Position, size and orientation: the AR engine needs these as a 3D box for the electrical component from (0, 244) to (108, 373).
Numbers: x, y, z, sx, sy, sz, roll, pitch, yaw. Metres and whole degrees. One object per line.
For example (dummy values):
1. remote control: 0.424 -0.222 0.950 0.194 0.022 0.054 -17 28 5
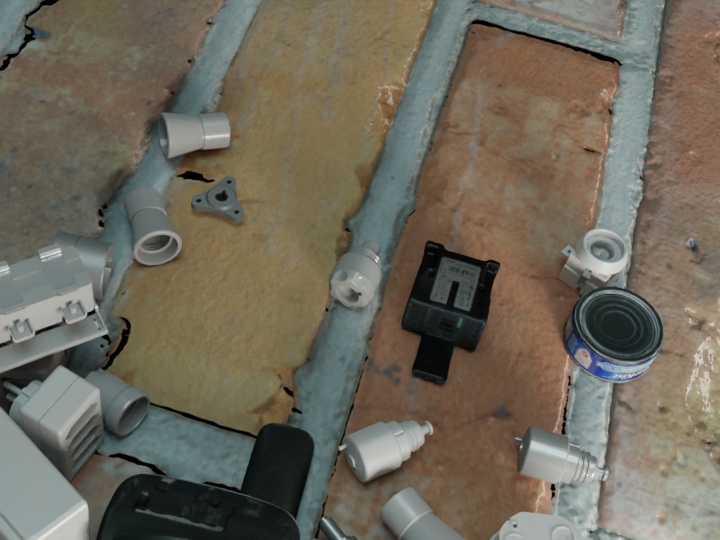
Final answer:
1. electrical component: -0.264 0.030 0.812 0.121 0.063 0.078 -21 60 -23

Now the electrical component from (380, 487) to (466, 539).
1. electrical component: 0.046 0.201 0.832 0.044 0.044 0.065 -28 58 -26

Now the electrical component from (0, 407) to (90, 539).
1. electrical component: -0.246 0.169 0.765 0.109 0.108 0.056 41 55 20

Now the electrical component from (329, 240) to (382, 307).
1. electrical component: 0.000 0.000 0.970 0.043 0.043 0.062 22 52 7

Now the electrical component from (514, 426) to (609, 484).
1. electrical component: 0.165 0.156 0.884 0.078 0.040 0.040 16 53 2

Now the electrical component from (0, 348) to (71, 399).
1. electrical component: -0.314 0.047 0.872 0.150 0.061 0.089 8 53 -3

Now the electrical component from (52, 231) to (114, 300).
1. electrical component: -0.241 -0.002 0.926 0.047 0.055 0.055 10 53 -6

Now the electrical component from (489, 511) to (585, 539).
1. electrical component: 0.133 0.227 0.820 0.080 0.051 0.080 5 53 -6

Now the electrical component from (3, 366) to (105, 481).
1. electrical component: -0.242 0.109 0.824 0.076 0.083 0.047 29 54 11

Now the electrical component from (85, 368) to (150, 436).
1. electrical component: -0.199 0.105 0.863 0.046 0.040 0.040 31 55 20

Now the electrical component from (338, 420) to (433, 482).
1. electrical component: 0.023 0.142 0.871 0.078 0.040 0.040 -19 59 -22

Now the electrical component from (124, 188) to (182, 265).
1. electrical component: -0.190 -0.042 0.972 0.044 0.044 0.065 -12 52 -17

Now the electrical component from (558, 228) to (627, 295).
1. electrical component: 0.220 -0.006 1.003 0.066 0.055 0.048 38 57 18

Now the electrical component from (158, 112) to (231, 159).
1. electrical component: -0.159 -0.133 1.045 0.065 0.044 0.044 -9 56 -21
